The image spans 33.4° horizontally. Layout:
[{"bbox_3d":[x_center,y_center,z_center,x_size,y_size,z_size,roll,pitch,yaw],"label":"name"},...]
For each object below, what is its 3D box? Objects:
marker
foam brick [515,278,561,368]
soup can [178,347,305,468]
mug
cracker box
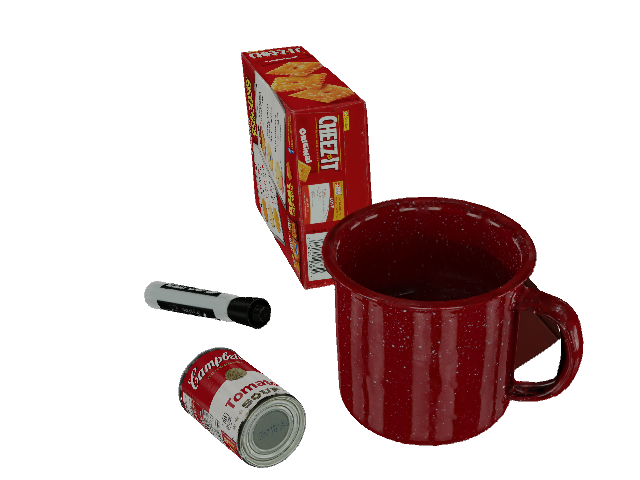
[{"bbox_3d":[-0.073,0.041,0.684,0.020,0.020,0.121,0,4,-41],"label":"marker"},{"bbox_3d":[0.137,0.050,0.808,0.051,0.078,0.053,-38,20,19],"label":"foam brick"},{"bbox_3d":[-0.067,0.141,0.907,0.068,0.068,0.102,0,17,-37],"label":"soup can"},{"bbox_3d":[0.059,0.039,0.478,0.117,0.081,0.093,11,33,21],"label":"mug"},{"bbox_3d":[-0.014,-0.076,0.983,0.072,0.164,0.214,-9,24,-12],"label":"cracker box"}]
